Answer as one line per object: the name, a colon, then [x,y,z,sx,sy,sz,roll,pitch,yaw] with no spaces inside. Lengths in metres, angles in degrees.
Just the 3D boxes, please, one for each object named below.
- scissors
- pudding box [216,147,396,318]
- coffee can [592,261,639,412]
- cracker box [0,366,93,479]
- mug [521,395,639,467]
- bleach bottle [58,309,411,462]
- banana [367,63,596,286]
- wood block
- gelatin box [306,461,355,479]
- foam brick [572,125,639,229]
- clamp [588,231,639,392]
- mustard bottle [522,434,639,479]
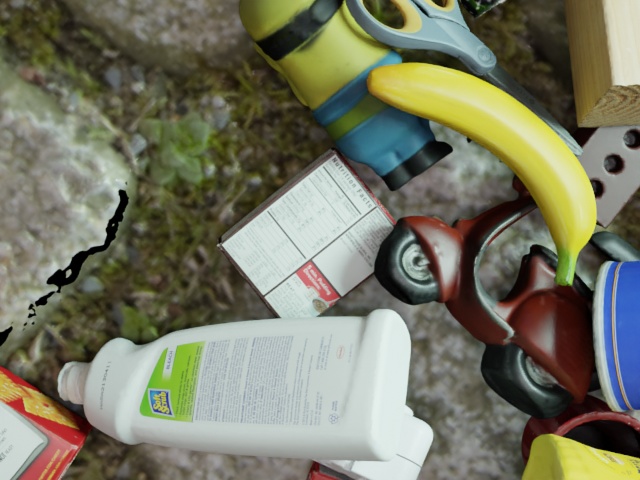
scissors: [0.091,-0.120,0.716,0.096,0.016,0.202,-34,86,-34]
pudding box: [-0.005,0.001,0.776,0.113,0.039,0.090,-38,96,1]
coffee can: [0.260,0.060,0.697,0.140,0.102,0.103,-5,97,27]
cracker box: [-0.300,0.150,0.770,0.213,0.072,0.164,33,94,-3]
mug: [0.199,0.170,0.777,0.093,0.081,0.117,-27,96,2]
bleach bottle: [-0.068,0.098,0.748,0.251,0.068,0.102,0,65,21]
banana: [0.119,-0.059,0.699,0.197,0.037,0.069,44,69,-10]
wood block: [0.213,-0.187,0.706,0.091,0.090,0.206,-4,79,-1]
gelatin box: [0.024,0.217,0.804,0.089,0.030,0.073,20,95,-4]
foam brick: [0.204,-0.055,0.767,0.053,0.051,0.078,37,94,-5]
clamp: [0.265,0.071,0.790,0.171,0.039,0.120,17,102,4]
mustard bottle: [0.233,0.177,0.687,0.191,0.096,0.058,14,96,-3]
